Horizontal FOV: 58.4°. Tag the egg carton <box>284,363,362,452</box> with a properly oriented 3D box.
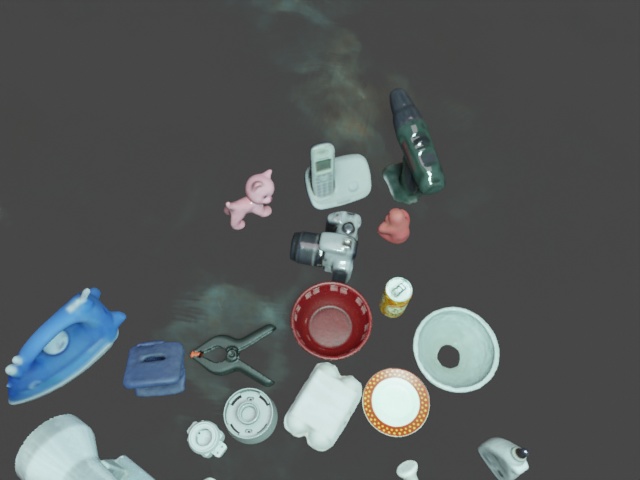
[{"bbox_3d":[0.008,0.311,1.073,0.107,0.069,0.150,28,67,11],"label":"egg carton"}]

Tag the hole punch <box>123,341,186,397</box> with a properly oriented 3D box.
[{"bbox_3d":[-0.312,0.238,1.082,0.108,0.091,0.101,-5,65,-4],"label":"hole punch"}]

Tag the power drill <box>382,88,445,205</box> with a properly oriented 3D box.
[{"bbox_3d":[0.191,-0.179,1.231,0.076,0.208,0.229,-18,67,-10],"label":"power drill"}]

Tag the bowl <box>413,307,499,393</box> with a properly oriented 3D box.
[{"bbox_3d":[0.259,0.221,1.121,0.167,0.075,0.167,1,65,-2],"label":"bowl"}]

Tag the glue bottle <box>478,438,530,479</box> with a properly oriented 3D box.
[{"bbox_3d":[0.330,0.379,0.997,0.037,0.173,0.078,-29,69,-14],"label":"glue bottle"}]

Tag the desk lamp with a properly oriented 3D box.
[{"bbox_3d":[-0.367,0.393,0.941,0.203,0.213,0.118,31,68,12],"label":"desk lamp"}]

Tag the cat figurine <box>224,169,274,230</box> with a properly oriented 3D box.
[{"bbox_3d":[-0.147,-0.093,1.228,0.128,0.118,0.067,-29,69,-14],"label":"cat figurine"}]

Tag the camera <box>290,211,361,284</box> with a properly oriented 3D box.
[{"bbox_3d":[0.011,0.004,1.198,0.136,0.101,0.143,9,65,2],"label":"camera"}]

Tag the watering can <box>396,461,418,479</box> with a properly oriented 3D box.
[{"bbox_3d":[0.185,0.453,0.945,0.172,0.194,0.101,34,69,13],"label":"watering can"}]

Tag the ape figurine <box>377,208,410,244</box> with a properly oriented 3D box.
[{"bbox_3d":[0.162,-0.037,1.228,0.078,0.092,0.076,-18,67,-10],"label":"ape figurine"}]

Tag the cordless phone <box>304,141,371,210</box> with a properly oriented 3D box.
[{"bbox_3d":[0.040,-0.152,1.225,0.148,0.185,0.094,-18,67,-10],"label":"cordless phone"}]

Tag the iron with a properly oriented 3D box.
[{"bbox_3d":[-0.498,0.196,1.067,0.118,0.141,0.259,37,69,14],"label":"iron"}]
